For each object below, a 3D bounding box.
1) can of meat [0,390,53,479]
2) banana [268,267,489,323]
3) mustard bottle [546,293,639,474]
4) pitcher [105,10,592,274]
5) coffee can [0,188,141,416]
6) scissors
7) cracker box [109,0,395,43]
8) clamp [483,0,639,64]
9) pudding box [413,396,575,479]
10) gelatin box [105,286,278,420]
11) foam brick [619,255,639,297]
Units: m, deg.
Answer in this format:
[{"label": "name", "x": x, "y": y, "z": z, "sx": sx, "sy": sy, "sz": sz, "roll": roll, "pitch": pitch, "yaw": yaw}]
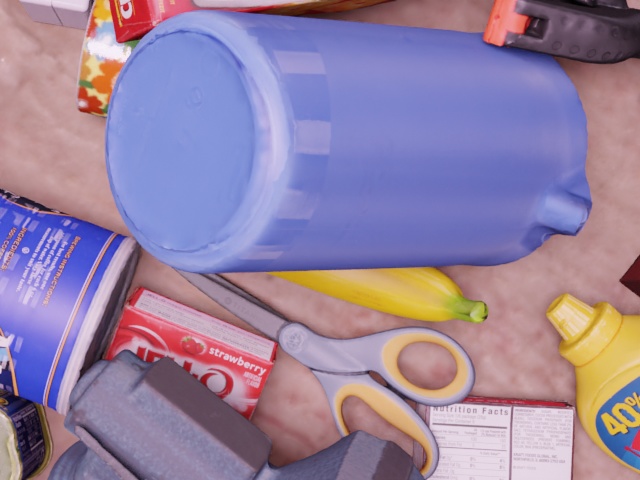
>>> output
[{"label": "can of meat", "x": -0.204, "y": 0.118, "z": 0.577, "sx": 0.102, "sy": 0.084, "sz": 0.057, "roll": -14, "pitch": 89, "yaw": -6}, {"label": "banana", "x": -0.001, "y": 0.007, "z": 0.610, "sx": 0.198, "sy": 0.069, "sz": 0.037, "roll": 18, "pitch": 75, "yaw": 4}, {"label": "mustard bottle", "x": 0.208, "y": 0.099, "z": 0.618, "sx": 0.191, "sy": 0.058, "sz": 0.096, "roll": 41, "pitch": 123, "yaw": -1}, {"label": "pitcher", "x": 0.012, "y": -0.050, "z": 0.526, "sx": 0.149, "sy": 0.242, "sz": 0.145, "roll": -18, "pitch": 81, "yaw": 39}, {"label": "coffee can", "x": -0.180, "y": 0.022, "z": 0.574, "sx": 0.140, "sy": 0.103, "sz": 0.103, "roll": 21, "pitch": 85, "yaw": -4}, {"label": "scissors", "x": 0.006, "y": 0.050, "z": 0.614, "sx": 0.096, "sy": 0.016, "sz": 0.202, "roll": -43, "pitch": 81, "yaw": 3}, {"label": "cracker box", "x": -0.009, "y": -0.195, "z": 0.524, "sx": 0.213, "sy": 0.072, "sz": 0.164, "roll": -15, "pitch": 99, "yaw": -26}, {"label": "clamp", "x": 0.158, "y": -0.114, "z": 0.574, "sx": 0.120, "sy": 0.171, "sz": 0.039, "roll": 23, "pitch": 117, "yaw": 36}, {"label": "pudding box", "x": 0.100, "y": 0.148, "z": 0.626, "sx": 0.090, "sy": 0.039, "sz": 0.113, "roll": 4, "pitch": 84, "yaw": -2}, {"label": "gelatin box", "x": -0.078, "y": 0.077, "z": 0.603, "sx": 0.089, "sy": 0.030, "sz": 0.073, "roll": 23, "pitch": 111, "yaw": -4}, {"label": "foam brick", "x": 0.231, "y": 0.028, "z": 0.637, "sx": 0.078, "sy": 0.053, "sz": 0.051, "roll": 38, "pitch": 84, "yaw": -1}]
